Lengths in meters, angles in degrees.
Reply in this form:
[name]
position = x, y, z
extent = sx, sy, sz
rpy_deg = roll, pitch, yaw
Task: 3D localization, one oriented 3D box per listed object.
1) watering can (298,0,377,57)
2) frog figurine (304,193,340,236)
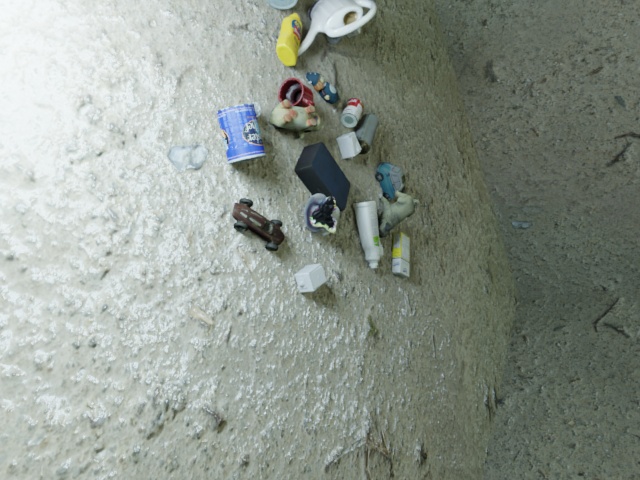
[watering can]
position = 0.025, -0.759, 1.791
extent = 0.348, 0.229, 0.102
rpy_deg = -28, -41, -6
[frog figurine]
position = 0.005, -0.084, 1.668
extent = 0.123, 0.137, 0.160
rpy_deg = -23, 6, -2
